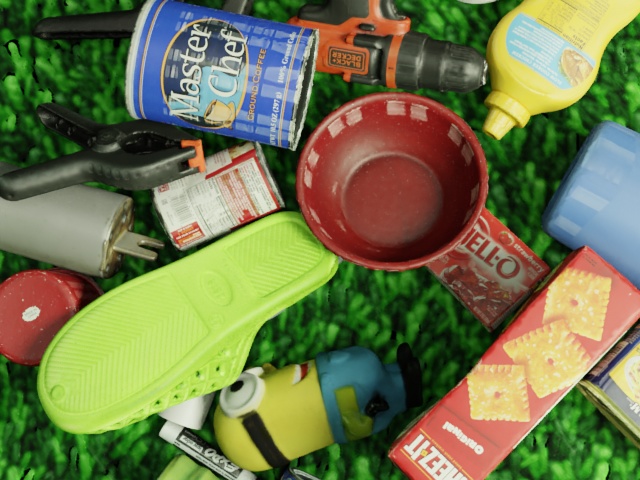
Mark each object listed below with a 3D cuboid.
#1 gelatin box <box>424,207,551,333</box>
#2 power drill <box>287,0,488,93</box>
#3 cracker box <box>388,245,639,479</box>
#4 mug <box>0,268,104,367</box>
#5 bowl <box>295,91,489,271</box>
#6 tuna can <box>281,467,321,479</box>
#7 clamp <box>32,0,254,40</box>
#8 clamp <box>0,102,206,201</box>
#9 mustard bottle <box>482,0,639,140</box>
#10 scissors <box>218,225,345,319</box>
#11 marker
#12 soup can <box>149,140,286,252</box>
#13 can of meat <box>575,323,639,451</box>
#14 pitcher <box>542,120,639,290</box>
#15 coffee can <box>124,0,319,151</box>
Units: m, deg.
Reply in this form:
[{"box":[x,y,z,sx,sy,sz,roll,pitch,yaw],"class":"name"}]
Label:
[{"box":[0.141,0.022,0.915,0.073,0.030,0.089,-43,68,0],"class":"gelatin box"},{"box":[0.058,-0.217,0.891,0.184,0.057,0.188,11,119,13],"class":"power drill"},{"box":[0.154,0.108,0.843,0.072,0.164,0.214,44,93,11],"class":"cracker box"},{"box":[-0.226,0.074,0.919,0.117,0.081,0.093,31,88,6],"class":"mug"},{"box":[0.061,-0.044,0.914,0.162,0.055,0.162,-2,72,5],"class":"bowl"},{"box":[0.002,0.224,0.889,0.086,0.086,0.034,29,85,6],"class":"tuna can"},{"box":[-0.134,-0.175,0.957,0.210,0.036,0.164,-30,86,5],"class":"clamp"},{"box":[-0.182,-0.081,0.911,0.171,0.039,0.120,-2,49,0],"class":"clamp"},{"box":[0.200,-0.170,0.923,0.096,0.058,0.191,34,88,0],"class":"mustard bottle"},{"box":[-0.006,0.001,0.944,0.202,0.016,0.096,-32,84,0],"class":"scissors"},{"box":[-0.086,0.196,0.931,0.121,0.020,0.020,32,88,6],"class":"marker"},{"box":[-0.089,-0.039,0.927,0.102,0.068,0.068,-24,84,2],"class":"soup can"},{"box":[0.280,0.127,0.893,0.084,0.057,0.102,-45,81,-2],"class":"can of meat"},{"box":[0.316,-0.007,0.872,0.243,0.149,0.145,30,129,9],"class":"pitcher"},{"box":[-0.079,-0.138,0.883,0.140,0.103,0.103,12,86,3],"class":"coffee can"}]
